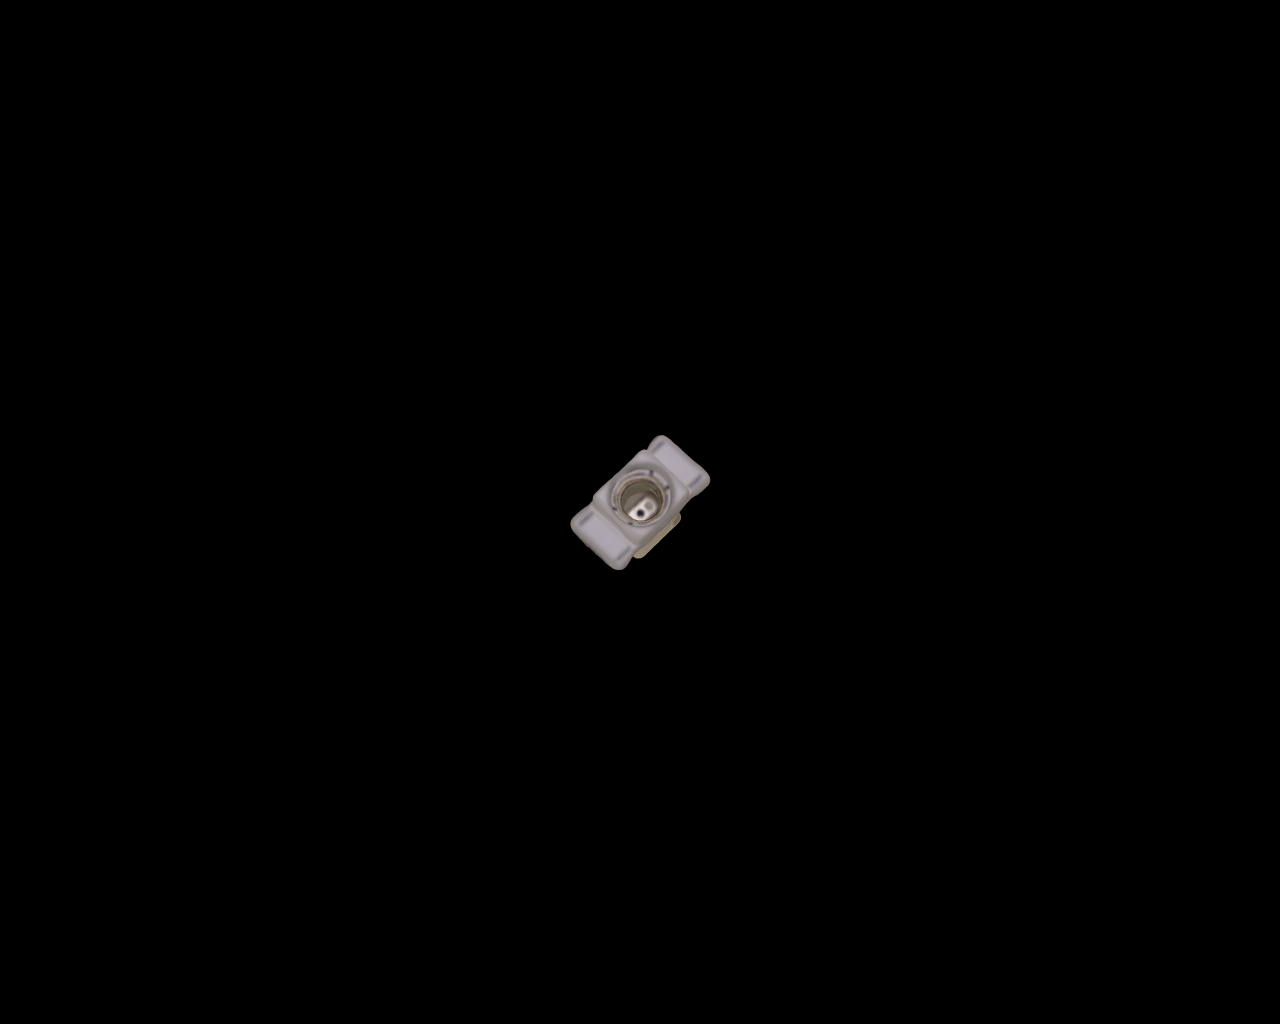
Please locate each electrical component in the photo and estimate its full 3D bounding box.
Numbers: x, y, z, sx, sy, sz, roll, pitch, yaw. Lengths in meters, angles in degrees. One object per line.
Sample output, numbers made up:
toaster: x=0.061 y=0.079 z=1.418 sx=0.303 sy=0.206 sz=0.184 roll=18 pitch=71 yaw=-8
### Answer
electrical component: x=0.001 y=-0.003 z=0.650 sx=0.081 sy=0.042 sz=0.063 roll=-43 pitch=-12 yaw=-11
